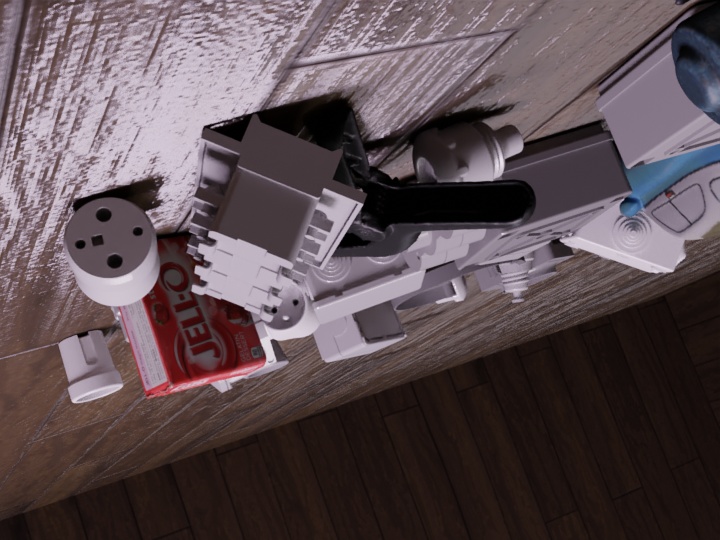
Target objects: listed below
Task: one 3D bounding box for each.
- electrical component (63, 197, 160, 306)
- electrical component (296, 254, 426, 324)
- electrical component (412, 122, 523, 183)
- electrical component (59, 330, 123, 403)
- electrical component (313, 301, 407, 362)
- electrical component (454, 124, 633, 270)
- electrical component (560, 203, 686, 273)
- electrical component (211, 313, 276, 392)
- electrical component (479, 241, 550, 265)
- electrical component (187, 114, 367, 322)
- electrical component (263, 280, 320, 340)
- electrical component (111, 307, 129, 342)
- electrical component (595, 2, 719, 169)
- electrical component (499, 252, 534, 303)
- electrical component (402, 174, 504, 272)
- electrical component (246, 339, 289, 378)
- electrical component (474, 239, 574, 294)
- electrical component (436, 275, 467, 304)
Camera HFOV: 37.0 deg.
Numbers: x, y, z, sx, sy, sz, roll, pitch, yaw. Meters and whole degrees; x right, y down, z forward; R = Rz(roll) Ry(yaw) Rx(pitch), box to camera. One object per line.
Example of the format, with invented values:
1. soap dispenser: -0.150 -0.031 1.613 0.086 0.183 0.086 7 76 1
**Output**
1. electrical component: -0.124 -0.009 0.540 0.045 0.045 0.055 -18 170 -13
2. electrical component: 0.000 0.000 0.833 0.100 0.048 0.099 -20 170 -3
3. electrical component: 0.065 -0.065 0.621 0.062 0.048 0.048 -24 172 -19
4. electrical component: -0.207 0.074 0.824 0.040 0.046 0.040 -20 170 -3
5. electrical component: -0.002 0.053 1.084 0.061 0.061 0.096 -26 169 32
6. electrical component: 0.123 -0.050 0.781 0.109 0.056 0.108 -18 171 -15
7. electrical component: 0.215 -0.033 0.881 0.100 0.048 0.100 19 -179 2
8. electrical component: -0.100 0.046 0.795 0.051 0.080 0.080 -24 171 -11
9. electrical component: 0.134 -0.042 0.885 0.077 0.047 0.066 -29 167 36
10. electrical component: -0.050 -0.020 0.538 0.079 0.063 0.121 22 163 -5
11. electrical component: -0.076 0.039 0.906 0.079 0.044 0.077 -20 171 5
12. electrical component: -0.139 0.041 0.733 0.048 0.062 0.048 -20 171 -3
13. electrical component: 0.214 -0.112 0.627 0.109 0.056 0.109 -16 170 -23
14. electrical component: 0.145 -0.008 1.017 0.040 0.078 0.040 -8 178 0
15. electrical component: 0.041 -0.034 0.716 0.074 0.052 0.138 -18 170 -14
16. electrical component: -0.095 0.067 0.989 0.045 0.055 0.045 -20 170 -3
17. electrical component: 0.159 -0.014 1.066 0.089 0.055 0.050 -27 168 37
18. electrical component: 0.074 0.013 1.080 0.062 0.048 0.048 -15 172 14
